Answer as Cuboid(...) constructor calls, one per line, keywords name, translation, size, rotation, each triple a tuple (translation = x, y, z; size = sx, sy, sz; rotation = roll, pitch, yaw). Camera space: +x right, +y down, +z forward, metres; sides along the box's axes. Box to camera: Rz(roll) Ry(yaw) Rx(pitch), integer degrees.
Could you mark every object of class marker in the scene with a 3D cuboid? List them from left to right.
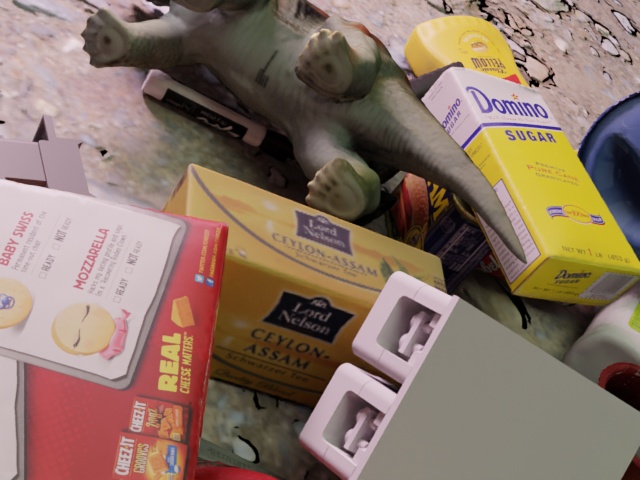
Cuboid(name="marker", translation=(-0.070, -0.088, 0.766), size=(0.121, 0.020, 0.020), rotation=(26, 39, -15))

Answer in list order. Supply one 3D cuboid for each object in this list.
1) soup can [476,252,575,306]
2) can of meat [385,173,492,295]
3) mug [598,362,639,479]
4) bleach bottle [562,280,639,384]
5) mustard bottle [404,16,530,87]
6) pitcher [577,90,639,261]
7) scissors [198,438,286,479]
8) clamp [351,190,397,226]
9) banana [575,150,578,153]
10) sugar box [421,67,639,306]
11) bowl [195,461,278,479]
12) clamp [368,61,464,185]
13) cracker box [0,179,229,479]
Cuboid(name="soup can", translation=(0.159, 0.003, 0.818), size=(0.102, 0.069, 0.068), rotation=(23, 40, -20))
Cuboid(name="can of meat", translation=(0.093, -0.021, 0.775), size=(0.057, 0.084, 0.102), rotation=(19, 41, -23))
Cuboid(name="mug", translation=(0.197, 0.135, 0.702), size=(0.093, 0.082, 0.117), rotation=(40, 38, 2))
Cuboid(name="bleach bottle", translation=(0.270, 0.061, 0.856), size=(0.102, 0.068, 0.250), rotation=(40, 35, 4))
Cuboid(name="mustard bottle", translation=(0.151, -0.113, 0.937), size=(0.096, 0.058, 0.192), rotation=(-3, 54, -29))
Cuboid(name="pitcher", translation=(0.282, -0.067, 0.867), size=(0.145, 0.149, 0.242), rotation=(44, 16, 8))
Cuboid(name="scissors", translation=(-0.084, 0.090, 0.575), size=(0.201, 0.016, 0.096), rotation=(18, 42, -25))
Cuboid(name="clamp", translation=(-0.005, 0.001, 0.711), size=(0.171, 0.039, 0.120), rotation=(17, 41, -25))
Cuboid(name="banana", translation=(0.222, -0.027, 0.925), size=(0.069, 0.037, 0.197), rotation=(33, 38, -7))
Cuboid(name="sugar box", translation=(0.141, -0.039, 0.724), size=(0.093, 0.048, 0.176), rotation=(9, 48, -35))
Cuboid(name="bowl", translation=(-0.033, 0.168, 0.494), size=(0.162, 0.055, 0.162), rotation=(21, 46, -24))
Cuboid(name="clamp", translation=(0.021, -0.108, 0.838), size=(0.164, 0.036, 0.209), rotation=(23, 46, 1))
Cuboid(name="cracker box", translation=(-0.155, 0.053, 0.457), size=(0.213, 0.072, 0.164), rotation=(10, 52, -8))
